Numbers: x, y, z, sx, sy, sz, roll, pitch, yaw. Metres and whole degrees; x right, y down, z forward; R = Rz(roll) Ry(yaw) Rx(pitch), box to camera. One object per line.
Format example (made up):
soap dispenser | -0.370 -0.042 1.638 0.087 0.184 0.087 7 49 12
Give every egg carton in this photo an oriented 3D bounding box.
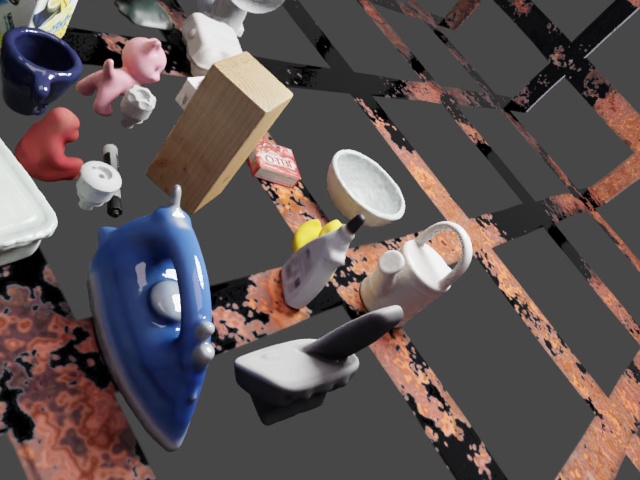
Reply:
egg carton | -0.202 -0.356 1.068 0.108 0.069 0.150 9 48 -40

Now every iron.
iron | -0.154 0.072 0.605 0.119 0.141 0.258 6 50 -42

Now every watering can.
watering can | 0.155 0.050 0.900 0.101 0.193 0.173 52 35 11

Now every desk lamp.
desk lamp | -0.159 -0.524 1.161 0.118 0.213 0.203 13 45 -37

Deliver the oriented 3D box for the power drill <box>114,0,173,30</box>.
power drill | -0.265 -0.481 1.012 0.230 0.208 0.075 -13 63 -51

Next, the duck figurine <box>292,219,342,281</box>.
duck figurine | 0.008 0.003 0.894 0.078 0.086 0.104 12 46 -38

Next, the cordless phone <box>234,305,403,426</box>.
cordless phone | 0.001 0.128 0.668 0.148 0.184 0.094 -10 61 -50

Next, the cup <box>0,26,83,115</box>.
cup | -0.357 -0.193 0.716 0.092 0.094 0.117 13 45 -38

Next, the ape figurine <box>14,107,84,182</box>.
ape figurine | -0.316 -0.118 0.683 0.076 0.092 0.077 -1 54 -46

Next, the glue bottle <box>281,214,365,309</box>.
glue bottle | 0.007 0.021 0.796 0.037 0.173 0.078 21 41 -30

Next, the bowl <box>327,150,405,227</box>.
bowl | 0.072 -0.083 1.059 0.168 0.074 0.167 27 38 -23

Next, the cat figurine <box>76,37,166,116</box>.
cat figurine | -0.278 -0.253 0.840 0.067 0.117 0.128 45 34 1
